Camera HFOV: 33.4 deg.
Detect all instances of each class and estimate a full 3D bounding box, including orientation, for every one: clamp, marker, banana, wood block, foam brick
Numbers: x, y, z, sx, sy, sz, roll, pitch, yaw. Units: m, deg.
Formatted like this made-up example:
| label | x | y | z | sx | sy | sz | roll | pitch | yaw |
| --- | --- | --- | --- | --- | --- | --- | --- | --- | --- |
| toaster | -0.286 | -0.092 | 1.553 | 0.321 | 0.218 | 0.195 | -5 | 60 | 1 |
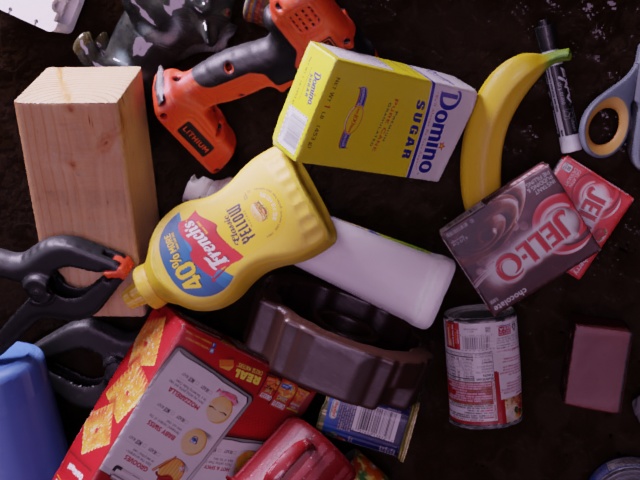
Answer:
| label | x | y | z | sx | sy | sz | roll | pitch | yaw |
| --- | --- | --- | --- | --- | --- | --- | --- | --- | --- |
| clamp | -0.250 | 0.031 | 0.929 | 0.171 | 0.039 | 0.120 | -20 | 117 | 13 |
| marker | 0.213 | -0.138 | 0.957 | 0.020 | 0.020 | 0.121 | -13 | 97 | 9 |
| banana | 0.160 | -0.085 | 0.956 | 0.070 | 0.037 | 0.198 | 22 | 107 | 20 |
| wood block | -0.201 | -0.042 | 0.955 | 0.090 | 0.090 | 0.206 | 1 | 118 | 7 |
| clamp | -0.187 | 0.114 | 1.034 | 0.210 | 0.036 | 0.165 | 11 | 106 | 6 |
| foam brick | 0.250 | 0.112 | 0.974 | 0.051 | 0.053 | 0.078 | 7 | 98 | 6 |

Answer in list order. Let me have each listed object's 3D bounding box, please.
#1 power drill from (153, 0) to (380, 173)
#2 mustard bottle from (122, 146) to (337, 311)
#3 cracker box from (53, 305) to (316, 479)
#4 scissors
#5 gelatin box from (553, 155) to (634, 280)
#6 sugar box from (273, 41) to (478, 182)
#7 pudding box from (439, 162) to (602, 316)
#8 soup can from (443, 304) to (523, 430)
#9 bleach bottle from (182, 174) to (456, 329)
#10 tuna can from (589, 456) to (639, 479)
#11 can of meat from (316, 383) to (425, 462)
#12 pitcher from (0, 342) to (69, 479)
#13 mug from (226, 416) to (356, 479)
| label | x | y | z | sx | sy | sz | roll | pitch | yaw |
| --- | --- | --- | --- | --- | --- | --- | --- | --- | --- |
| power drill | -0.038 | -0.132 | 0.942 | 0.188 | 0.057 | 0.184 | -26 | 134 | 18 |
| mustard bottle | -0.087 | 0.006 | 0.911 | 0.192 | 0.058 | 0.096 | -30 | 77 | 12 |
| cracker box | -0.127 | 0.185 | 0.971 | 0.164 | 0.072 | 0.214 | 31 | 91 | -34 |
| scissors | 0.272 | -0.157 | 0.943 | 0.096 | 0.016 | 0.202 | -7 | 97 | -4 |
| gelatin box | 0.228 | -0.021 | 0.967 | 0.073 | 0.030 | 0.089 | 33 | 101 | 1 |
| sugar box | 0.050 | -0.105 | 0.907 | 0.048 | 0.175 | 0.093 | 44 | 119 | 43 |
| pudding box | 0.174 | -0.001 | 0.938 | 0.113 | 0.039 | 0.090 | -33 | 97 | 9 |
| soup can | 0.149 | 0.115 | 0.979 | 0.068 | 0.068 | 0.102 | -4 | 98 | 7 |
| bleach bottle | -0.006 | 0.001 | 0.963 | 0.251 | 0.102 | 0.068 | 23 | 89 | 4 |
| tuna can | 0.291 | 0.247 | 0.998 | 0.086 | 0.033 | 0.086 | 1 | 99 | 7 |
| can of meat | 0.047 | 0.155 | 0.981 | 0.084 | 0.102 | 0.057 | 16 | 100 | 6 |
| pitcher | -0.302 | 0.227 | 1.001 | 0.145 | 0.149 | 0.243 | -2 | 105 | 24 |
| mug | -0.024 | 0.205 | 0.933 | 0.093 | 0.117 | 0.081 | 37 | 73 | 22 |
